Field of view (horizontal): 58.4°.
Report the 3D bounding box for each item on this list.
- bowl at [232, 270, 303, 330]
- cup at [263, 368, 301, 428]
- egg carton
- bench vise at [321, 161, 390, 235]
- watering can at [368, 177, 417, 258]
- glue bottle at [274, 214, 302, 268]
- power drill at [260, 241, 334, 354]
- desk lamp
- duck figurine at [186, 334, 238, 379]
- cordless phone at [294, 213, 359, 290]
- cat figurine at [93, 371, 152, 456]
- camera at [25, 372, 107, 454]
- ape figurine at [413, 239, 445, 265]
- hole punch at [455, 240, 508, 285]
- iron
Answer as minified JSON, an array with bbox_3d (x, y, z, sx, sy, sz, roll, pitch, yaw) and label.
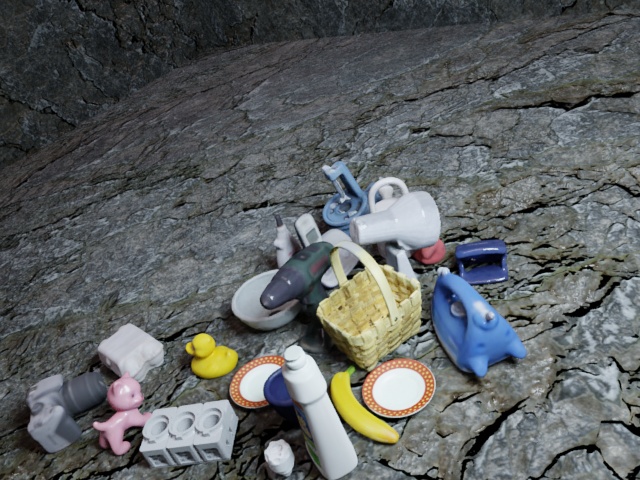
[{"bbox_3d":[-0.104,0.143,1.252,0.167,0.075,0.167,-12,33,8],"label":"bowl"},{"bbox_3d":[-0.040,0.272,1.011,0.091,0.095,0.118,-1,36,24],"label":"cup"},{"bbox_3d":[-0.413,0.246,1.247,0.149,0.069,0.107,16,45,40],"label":"egg carton"},{"bbox_3d":[0.076,-0.116,1.419,0.121,0.220,0.208,9,41,35],"label":"bench vise"},{"bbox_3d":[0.163,-0.061,1.321,0.101,0.194,0.172,-26,34,-12],"label":"watering can"},{"bbox_3d":[-0.076,0.014,1.339,0.037,0.173,0.078,13,44,38],"label":"glue bottle"},{"bbox_3d":[-0.023,0.118,1.127,0.075,0.209,0.230,4,38,29],"label":"power drill"},{"bbox_3d":[0.151,0.021,1.187,0.203,0.214,0.117,-25,34,-12],"label":"desk lamp"},{"bbox_3d":[-0.225,0.229,1.169,0.104,0.086,0.077,-5,35,18],"label":"duck figurine"},{"bbox_3d":[0.012,0.005,1.301,0.093,0.185,0.148,11,42,36],"label":"cordless phone"},{"bbox_3d":[-0.377,0.317,1.080,0.067,0.118,0.128,4,38,29],"label":"cat figurine"},{"bbox_3d":[-0.505,0.323,1.146,0.137,0.101,0.142,-24,33,-10],"label":"camera"},{"bbox_3d":[0.238,0.008,1.278,0.076,0.092,0.078,-5,35,19],"label":"ape figurine"},{"bbox_3d":[0.334,0.031,1.200,0.108,0.091,0.101,-8,34,14],"label":"hole punch"},{"bbox_3d":[0.261,0.123,1.050,0.119,0.142,0.257,-22,33,-8],"label":"iron"}]
